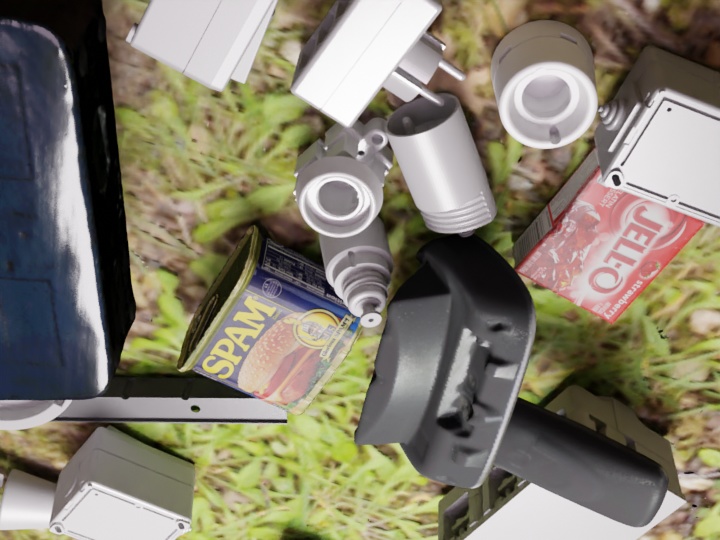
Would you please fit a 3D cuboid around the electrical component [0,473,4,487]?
[{"bbox_3d":[-0.299,0.189,0.779,0.079,0.063,0.121,25,131,4],"label":"electrical component"}]

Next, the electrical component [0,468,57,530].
[{"bbox_3d":[-0.227,0.173,0.788,0.065,0.044,0.044,11,126,-9],"label":"electrical component"}]

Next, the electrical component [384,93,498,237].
[{"bbox_3d":[0.048,-0.053,0.603,0.043,0.043,0.081,-16,123,15],"label":"electrical component"}]

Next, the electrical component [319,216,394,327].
[{"bbox_3d":[0.000,0.000,0.627,0.040,0.078,0.040,-7,137,-6],"label":"electrical component"}]

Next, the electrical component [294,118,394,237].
[{"bbox_3d":[-0.010,-0.050,0.602,0.048,0.055,0.066,40,119,-22],"label":"electrical component"}]

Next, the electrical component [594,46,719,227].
[{"bbox_3d":[0.168,-0.073,0.568,0.096,0.061,0.061,19,126,-9],"label":"electrical component"}]

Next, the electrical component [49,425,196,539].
[{"bbox_3d":[-0.161,0.160,0.765,0.096,0.061,0.061,28,123,-25],"label":"electrical component"}]

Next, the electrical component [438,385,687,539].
[{"bbox_3d":[0.132,0.156,0.734,0.089,0.061,0.150,31,122,-17],"label":"electrical component"}]

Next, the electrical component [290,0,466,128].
[{"bbox_3d":[0.019,-0.113,0.560,0.076,0.047,0.083,31,122,-17],"label":"electrical component"}]

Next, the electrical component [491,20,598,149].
[{"bbox_3d":[0.097,-0.096,0.566,0.055,0.047,0.055,2,126,3],"label":"electrical component"}]

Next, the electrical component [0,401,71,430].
[{"bbox_3d":[-0.224,0.041,0.680,0.108,0.060,0.108,1,124,2],"label":"electrical component"}]

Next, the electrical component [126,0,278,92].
[{"bbox_3d":[-0.064,-0.146,0.534,0.061,0.061,0.096,27,123,-14],"label":"electrical component"}]
